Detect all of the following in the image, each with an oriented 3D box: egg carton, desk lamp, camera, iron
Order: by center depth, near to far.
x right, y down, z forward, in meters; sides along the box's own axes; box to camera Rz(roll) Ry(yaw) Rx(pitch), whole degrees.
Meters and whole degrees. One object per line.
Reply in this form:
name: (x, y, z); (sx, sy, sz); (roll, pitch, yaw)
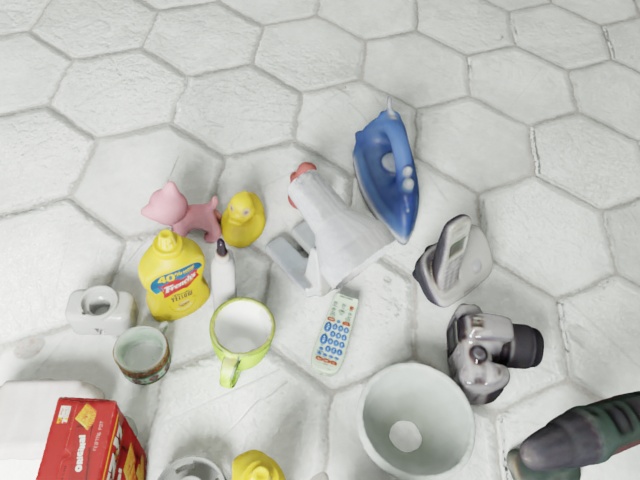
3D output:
egg carton: (-0.368, 0.240, 0.763); (0.150, 0.069, 0.107); (0, 54, -7)
camera: (0.272, 0.170, 0.874); (0.137, 0.101, 0.143); (6, 54, -3)
desk lamp: (0.008, 0.003, 0.891); (0.118, 0.213, 0.202); (-33, 64, -26)
iron: (0.139, -0.134, 1.051); (0.119, 0.141, 0.258); (-5, 55, -10)

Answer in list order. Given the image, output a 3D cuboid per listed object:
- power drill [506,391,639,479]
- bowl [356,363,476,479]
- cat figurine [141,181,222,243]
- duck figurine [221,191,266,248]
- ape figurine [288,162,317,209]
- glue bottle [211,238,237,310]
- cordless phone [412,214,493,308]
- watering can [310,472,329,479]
power drill: (0.325, 0.270, 0.742); (0.230, 0.208, 0.075); (-15, 57, -17)
bowl: (0.128, 0.263, 0.805); (0.167, 0.075, 0.167); (3, 54, -5)
cat figurine: (-0.230, -0.051, 0.959); (0.128, 0.118, 0.067); (-4, 55, -10)
duck figurine: (-0.133, -0.050, 0.991); (0.077, 0.086, 0.104); (16, 54, 5)
ape figurine: (-0.025, -0.104, 1.039); (0.076, 0.092, 0.077); (-33, 64, -26)
glue bottle: (-0.145, 0.050, 0.863); (0.037, 0.173, 0.078); (-2, 55, -8)
cordless phone: (0.232, 0.014, 0.929); (0.148, 0.185, 0.094); (-33, 64, -26)
watering can: (0.055, 0.344, 0.664); (0.172, 0.194, 0.101); (16, 54, 5)
